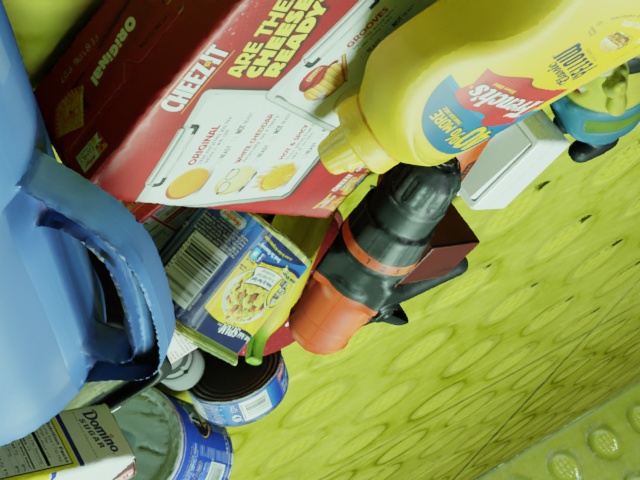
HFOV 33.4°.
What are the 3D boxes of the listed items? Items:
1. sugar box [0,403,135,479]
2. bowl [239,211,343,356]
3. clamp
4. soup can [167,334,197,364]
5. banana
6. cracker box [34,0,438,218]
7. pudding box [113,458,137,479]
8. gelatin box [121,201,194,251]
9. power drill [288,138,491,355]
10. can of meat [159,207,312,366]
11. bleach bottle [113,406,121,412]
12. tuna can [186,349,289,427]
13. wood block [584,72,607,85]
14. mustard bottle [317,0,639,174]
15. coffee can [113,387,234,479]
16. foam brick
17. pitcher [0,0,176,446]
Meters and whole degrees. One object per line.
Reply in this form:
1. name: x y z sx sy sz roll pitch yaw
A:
1. sugar box: -0.193 0.137 0.569 0.093 0.048 0.175 -43 160 24
2. bowl: -0.035 0.044 0.846 0.162 0.055 0.162 -30 158 -13
3. clamp: 0.066 0.053 1.033 0.171 0.039 0.120 -6 145 -51
4. soup can: -0.106 0.049 0.733 0.102 0.068 0.068 -32 159 -8
5. banana: -0.010 -0.006 0.735 0.037 0.069 0.198 11 120 -20
6. cracker box: -0.017 -0.093 0.556 0.164 0.072 0.213 -45 155 24
7. pudding box: -0.205 0.158 0.790 0.113 0.090 0.039 -25 155 -22
8. gelatin box: -0.096 -0.014 0.666 0.073 0.030 0.089 -37 157 6
9. power drill: 0.058 -0.028 0.721 0.185 0.057 0.187 -54 179 40
10. can of meat: -0.058 0.021 0.652 0.084 0.057 0.102 -51 156 -3
11. bleach bottle: -0.259 0.141 0.710 0.250 0.068 0.102 -28 165 -10
12. tuna can: -0.070 0.115 0.896 0.086 0.086 0.034 -28 129 -15
13. wood block: 0.233 -0.193 0.665 0.206 0.091 0.090 -30 168 -13
14. mustard bottle: 0.081 -0.086 0.507 0.192 0.058 0.096 -30 157 21
15. coffee can: -0.143 0.181 0.914 0.103 0.103 0.140 -35 159 2
16. foam brick: 0.092 0.001 0.944 0.078 0.051 0.053 -6 146 -51
17. pitcher: -0.155 -0.013 0.434 0.149 0.145 0.243 -24 154 -18
